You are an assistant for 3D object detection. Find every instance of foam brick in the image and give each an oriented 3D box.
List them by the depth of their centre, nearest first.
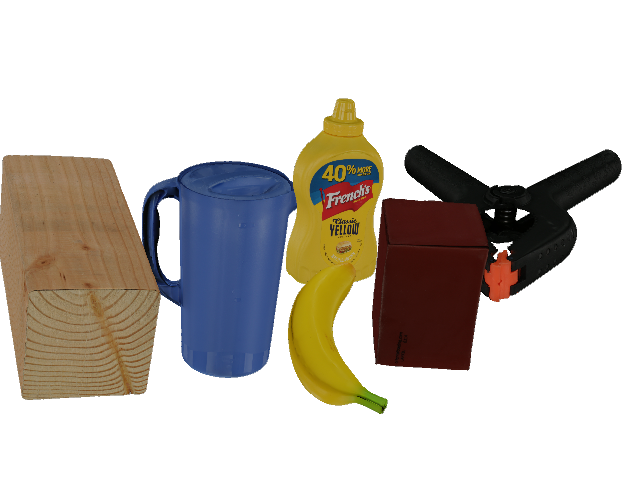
[{"bbox_3d":[0.056,0.023,0.569,0.053,0.078,0.051,4,31,-1],"label":"foam brick"}]

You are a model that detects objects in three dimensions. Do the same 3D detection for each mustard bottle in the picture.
[{"bbox_3d":[0.018,-0.052,1.106,0.096,0.192,0.058,-4,21,-23],"label":"mustard bottle"}]

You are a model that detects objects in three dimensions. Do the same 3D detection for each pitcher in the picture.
[{"bbox_3d":[-0.117,0.035,1.264,0.149,0.243,0.144,21,27,33],"label":"pitcher"}]

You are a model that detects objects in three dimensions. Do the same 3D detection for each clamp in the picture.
[{"bbox_3d":[0.122,-0.022,0.758,0.165,0.036,0.209,5,28,18],"label":"clamp"}]

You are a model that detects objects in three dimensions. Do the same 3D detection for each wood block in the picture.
[{"bbox_3d":[-0.189,0.020,0.811,0.090,0.091,0.206,1,29,-22],"label":"wood block"}]

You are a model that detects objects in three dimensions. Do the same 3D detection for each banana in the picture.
[{"bbox_3d":[0.006,0.077,0.886,0.069,0.037,0.198,14,31,-16],"label":"banana"}]
